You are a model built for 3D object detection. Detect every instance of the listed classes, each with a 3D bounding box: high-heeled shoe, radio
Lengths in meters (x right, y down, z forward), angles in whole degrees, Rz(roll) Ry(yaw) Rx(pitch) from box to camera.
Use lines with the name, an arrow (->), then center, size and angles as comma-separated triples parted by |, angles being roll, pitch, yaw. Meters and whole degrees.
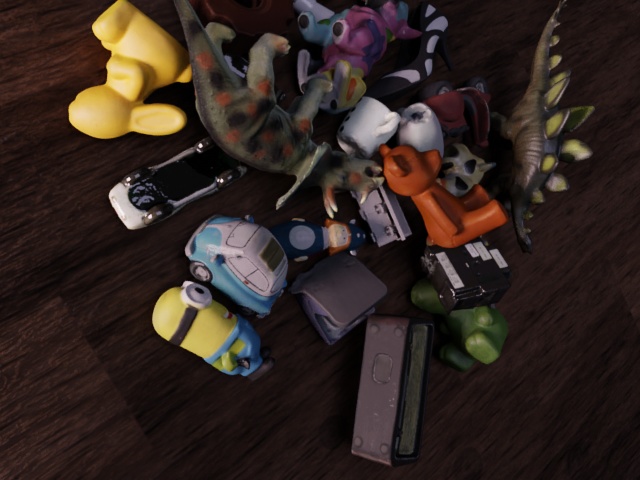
high-heeled shoe -> 0.144, -0.336, 0.955 | 0.249, 0.086, 0.145 | -29, 92, -28
radio -> 0.119, 0.231, 0.852 | 0.131, 0.073, 0.229 | 25, 70, -58

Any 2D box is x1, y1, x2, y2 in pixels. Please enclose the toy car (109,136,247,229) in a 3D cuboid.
toy car -> -0.196, -0.085, 0.763 | 0.202, 0.056, 0.073 | -33, 94, -28

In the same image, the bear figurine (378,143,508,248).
bear figurine -> 0.186, -0.087, 0.850 | 0.132, 0.120, 0.195 | -32, 109, 9

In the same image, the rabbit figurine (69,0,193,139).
rabbit figurine -> -0.257, -0.205, 0.728 | 0.162, 0.122, 0.173 | 40, 82, -28

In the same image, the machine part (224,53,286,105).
machine part -> -0.122, -0.244, 0.827 | 0.138, 0.039, 0.084 | 42, 73, -19

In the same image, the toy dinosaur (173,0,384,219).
toy dinosaur -> -0.087, -0.169, 0.751 | 0.404, 0.131, 0.192 | 27, 71, -36

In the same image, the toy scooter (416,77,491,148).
toy scooter -> 0.262, -0.230, 1.004 | 0.184, 0.075, 0.135 | -17, 92, -32

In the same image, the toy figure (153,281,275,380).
toy figure -> -0.148, 0.132, 0.751 | 0.180, 0.082, 0.089 | 45, 65, -19

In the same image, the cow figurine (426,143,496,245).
cow figurine -> 0.256, -0.082, 0.980 | 0.127, 0.085, 0.195 | 0, 82, -21

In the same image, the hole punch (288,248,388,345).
hole punch -> 0.029, 0.089, 0.853 | 0.142, 0.092, 0.116 | -33, 66, -25

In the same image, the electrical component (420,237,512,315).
electrical component -> 0.251, 0.055, 0.902 | 0.134, 0.058, 0.115 | -10, 57, -17

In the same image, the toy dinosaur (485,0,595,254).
toy dinosaur -> 0.405, -0.208, 1.006 | 0.105, 0.199, 0.471 | 5, 84, -30

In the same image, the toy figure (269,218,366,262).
toy figure -> -0.002, -0.001, 0.832 | 0.154, 0.058, 0.064 | -4, 110, -7

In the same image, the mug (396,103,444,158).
mug -> 0.166, -0.189, 0.924 | 0.081, 0.107, 0.110 | -26, 60, -3

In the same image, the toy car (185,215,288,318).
toy car -> -0.101, 0.031, 0.760 | 0.161, 0.103, 0.109 | 49, 46, -15

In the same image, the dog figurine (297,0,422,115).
dog figurine -> 0.074, -0.315, 0.891 | 0.219, 0.109, 0.191 | -24, 126, -40

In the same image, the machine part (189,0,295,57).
machine part -> -0.122, -0.360, 0.804 | 0.179, 0.056, 0.179 | 15, 63, -31

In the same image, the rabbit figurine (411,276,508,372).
rabbit figurine -> 0.245, 0.117, 0.939 | 0.170, 0.121, 0.159 | 43, 63, -1
